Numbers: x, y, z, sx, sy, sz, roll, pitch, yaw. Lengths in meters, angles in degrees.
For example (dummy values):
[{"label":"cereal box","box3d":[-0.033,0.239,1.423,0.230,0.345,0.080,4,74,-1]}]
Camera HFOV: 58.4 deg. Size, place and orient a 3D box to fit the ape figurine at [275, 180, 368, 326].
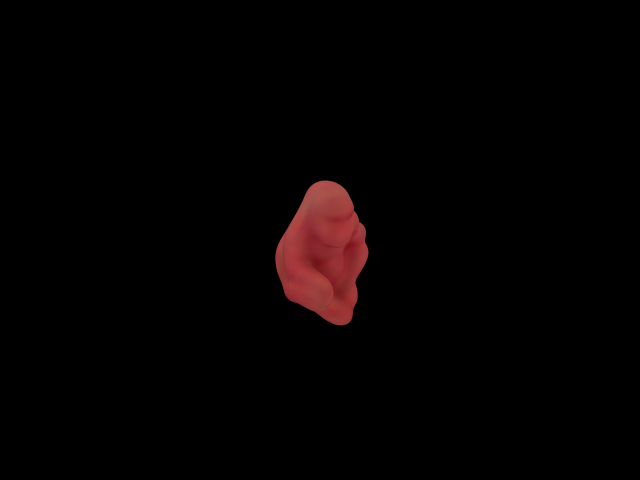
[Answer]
[{"label":"ape figurine","box3d":[0.004,0.001,0.400,0.078,0.092,0.076,-30,49,-31]}]
